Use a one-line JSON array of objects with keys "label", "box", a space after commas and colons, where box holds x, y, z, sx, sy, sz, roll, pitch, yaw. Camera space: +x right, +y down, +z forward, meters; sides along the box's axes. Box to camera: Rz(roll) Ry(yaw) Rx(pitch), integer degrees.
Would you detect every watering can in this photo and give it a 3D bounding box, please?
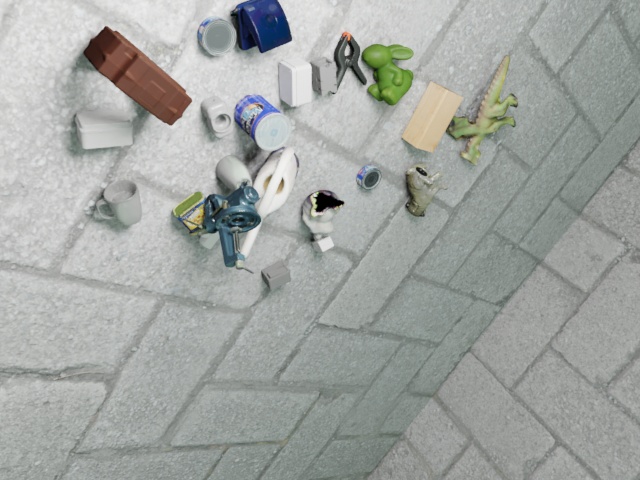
[{"label": "watering can", "box": [-0.145, -0.126, 1.457, 0.104, 0.341, 0.229, 25, 30, -6]}]

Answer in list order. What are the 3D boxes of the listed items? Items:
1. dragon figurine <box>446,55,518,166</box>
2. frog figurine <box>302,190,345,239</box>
[{"label": "dragon figurine", "box": [0.566, -0.441, 1.839, 0.243, 0.401, 0.124, -26, 44, -8]}, {"label": "frog figurine", "box": [0.005, -0.085, 1.687, 0.139, 0.124, 0.156, -39, -19, -24]}]
